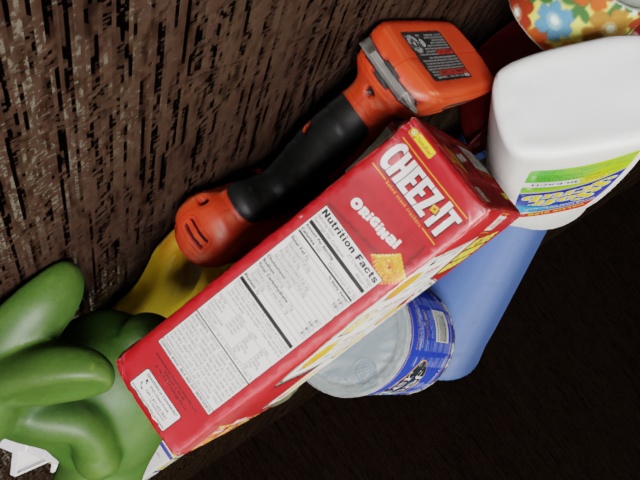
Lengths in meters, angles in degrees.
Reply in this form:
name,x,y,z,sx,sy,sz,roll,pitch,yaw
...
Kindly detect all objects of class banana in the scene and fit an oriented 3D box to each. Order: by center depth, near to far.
name,x,y,z,sx,sy,sz,roll,pitch,yaw
banana,-0.130,0.050,0.740,0.198,0.037,0.069,-41,168,31

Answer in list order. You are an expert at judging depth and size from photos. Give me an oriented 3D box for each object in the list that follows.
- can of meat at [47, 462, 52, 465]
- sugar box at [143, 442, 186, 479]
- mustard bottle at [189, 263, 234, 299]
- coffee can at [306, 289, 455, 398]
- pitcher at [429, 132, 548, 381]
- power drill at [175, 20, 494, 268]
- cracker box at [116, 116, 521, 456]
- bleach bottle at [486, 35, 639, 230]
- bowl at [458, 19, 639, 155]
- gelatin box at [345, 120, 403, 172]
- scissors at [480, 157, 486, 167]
name,x,y,z,sx,sy,sz,roll,pitch,yaw
can of meat,-0.193,0.147,0.931,0.102,0.057,0.083,-40,166,29
sugar box,-0.146,0.164,1.050,0.176,0.093,0.048,-34,170,0
mustard bottle,-0.059,0.080,0.857,0.096,0.058,0.191,-60,152,-9
coffee can,0.046,0.079,0.889,0.103,0.103,0.140,-37,161,13
pitcher,0.130,0.009,1.008,0.243,0.145,0.149,-67,176,36
power drill,0.017,-0.056,0.664,0.188,0.057,0.184,-42,170,30
cracker box,0.005,0.024,0.620,0.214,0.072,0.164,-39,171,13
bleach bottle,0.163,-0.053,0.712,0.102,0.068,0.250,-10,166,6
bowl,0.155,-0.127,0.762,0.162,0.055,0.162,-32,173,-5
gelatin box,0.042,-0.056,0.818,0.089,0.030,0.073,-40,167,25
scissors,0.139,-0.064,0.820,0.201,0.016,0.096,-31,173,-21
